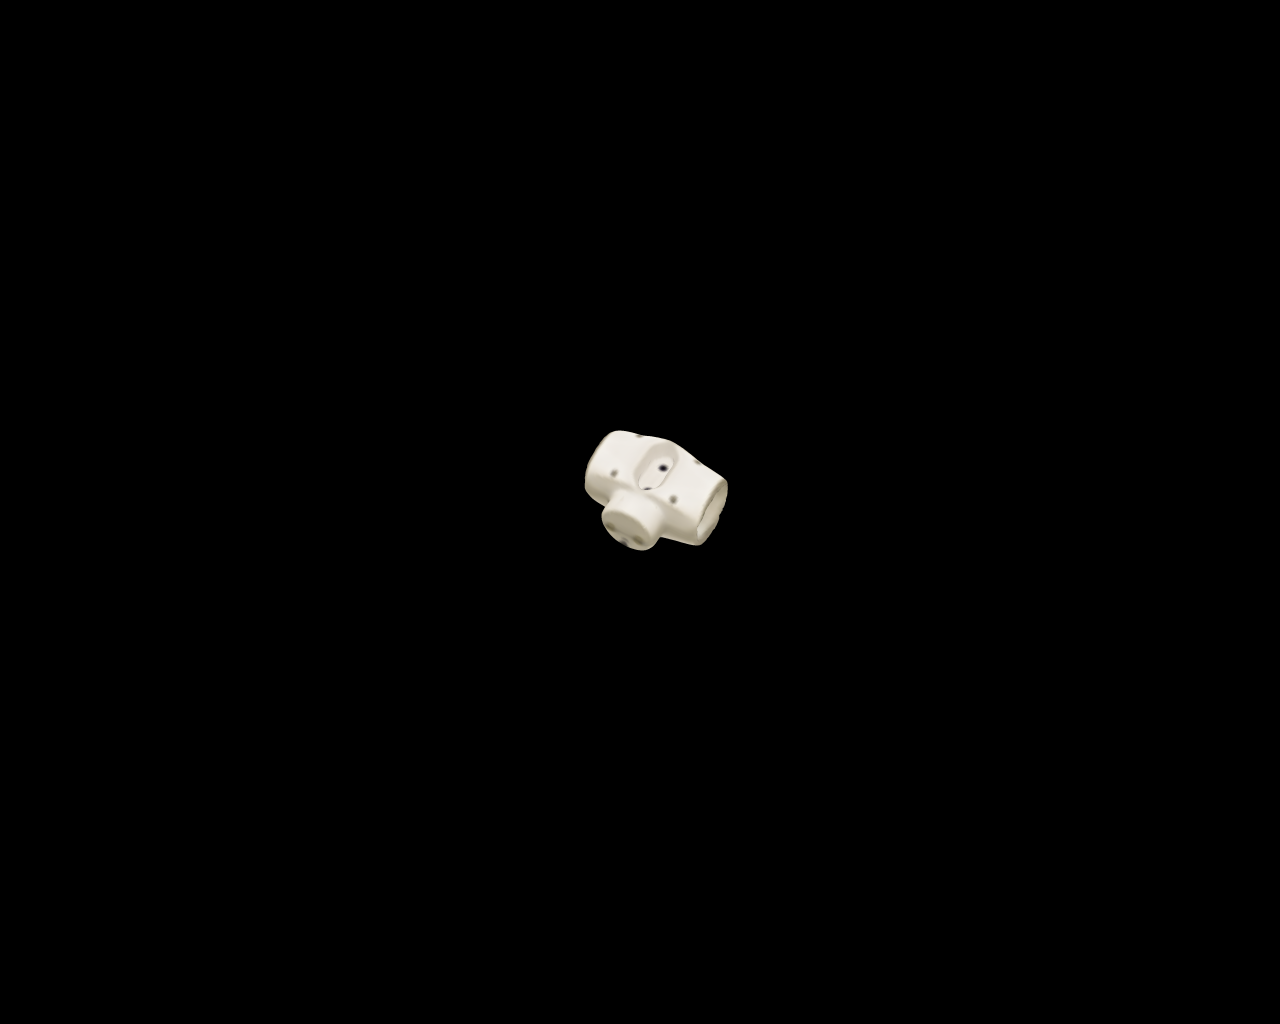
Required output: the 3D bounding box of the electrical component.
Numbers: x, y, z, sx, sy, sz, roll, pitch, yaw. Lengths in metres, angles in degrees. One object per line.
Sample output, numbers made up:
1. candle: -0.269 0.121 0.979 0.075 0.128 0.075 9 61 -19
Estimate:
1. electrical component: 0.001 -0.003 0.650 0.077 0.079 0.043 26 -30 17
